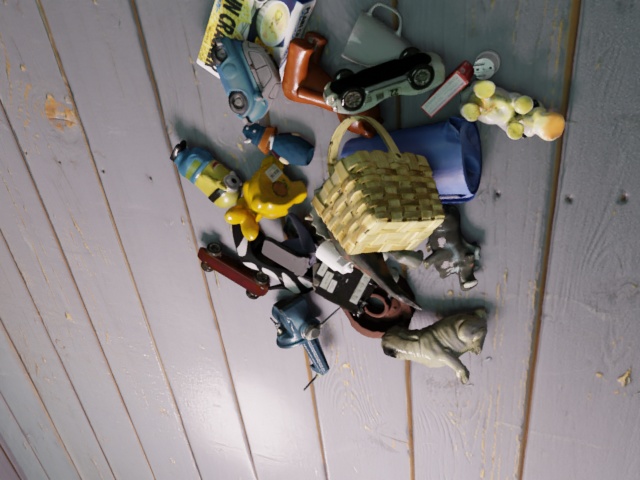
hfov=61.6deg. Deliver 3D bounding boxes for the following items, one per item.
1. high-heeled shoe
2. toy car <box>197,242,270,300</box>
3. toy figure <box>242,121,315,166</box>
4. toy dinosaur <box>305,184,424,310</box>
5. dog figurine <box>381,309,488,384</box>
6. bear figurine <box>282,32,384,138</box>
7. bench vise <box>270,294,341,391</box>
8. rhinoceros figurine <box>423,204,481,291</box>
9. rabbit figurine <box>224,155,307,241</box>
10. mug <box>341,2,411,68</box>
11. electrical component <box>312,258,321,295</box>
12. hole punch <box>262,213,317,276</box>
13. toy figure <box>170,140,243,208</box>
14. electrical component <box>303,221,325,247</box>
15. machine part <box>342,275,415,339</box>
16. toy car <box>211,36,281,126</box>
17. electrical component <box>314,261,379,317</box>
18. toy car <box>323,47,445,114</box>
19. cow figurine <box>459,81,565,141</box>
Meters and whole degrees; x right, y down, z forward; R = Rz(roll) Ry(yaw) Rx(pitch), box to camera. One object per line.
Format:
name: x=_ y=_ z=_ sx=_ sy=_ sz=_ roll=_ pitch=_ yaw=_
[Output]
high-heeled shoe: x=-0.103 y=0.027 z=1.255 sx=0.145 sy=0.086 sz=0.248 roll=-16 pitch=113 yaw=26
toy car: x=-0.216 y=0.075 z=1.355 sx=0.202 sy=0.053 sz=0.089 roll=31 pitch=140 yaw=2
toy figure: x=-0.089 y=-0.198 z=1.110 sx=0.155 sy=0.064 sz=0.057 roll=23 pitch=142 yaw=11
toy dinosaur: x=0.073 y=-0.010 z=1.001 sx=0.192 sy=0.405 sz=0.131 roll=22 pitch=104 yaw=-12
dog figurine: x=0.242 y=0.197 z=1.145 sx=0.191 sy=0.172 sz=0.121 roll=25 pitch=168 yaw=7
bear figurine: x=0.033 y=-0.273 z=0.965 sx=0.196 sy=0.120 sz=0.131 roll=25 pitch=124 yaw=9
bench vise: x=-0.031 y=0.238 z=1.297 sx=0.224 sy=0.129 sz=0.240 roll=2 pitch=121 yaw=54
rhinoceros figurine: x=0.260 y=0.015 z=1.068 sx=0.112 sy=0.073 sz=0.190 roll=-14 pitch=111 yaw=22
rabbit figurine: x=-0.131 y=-0.075 z=1.171 sx=0.122 sy=0.162 sz=0.173 roll=41 pitch=148 yaw=-18
mug: x=0.105 y=-0.341 z=0.916 sx=0.107 sy=0.081 sz=0.109 roll=26 pitch=123 yaw=-8
electrical component: x=0.012 y=0.075 z=1.220 sx=0.078 sy=0.045 sz=0.102 roll=-10 pitch=77 yaw=11
hole punch: x=-0.056 y=0.012 z=1.186 sx=0.116 sy=0.092 sz=0.142 roll=35 pitch=156 yaw=1
toy figure: x=-0.255 y=-0.147 z=1.217 sx=0.180 sy=0.082 sz=0.089 roll=34 pitch=141 yaw=-3
electrical component: x=-0.002 y=-0.004 z=1.189 sx=0.094 sy=0.021 sz=0.063 roll=42 pitch=171 yaw=25
machine part: x=0.130 y=0.140 z=1.219 sx=0.180 sy=0.056 sz=0.179 roll=13 pitch=123 yaw=20
toy car: x=-0.123 y=-0.295 z=0.966 sx=0.103 sy=0.109 sz=0.161 roll=-18 pitch=103 yaw=8
electrical component: x=0.054 y=0.085 z=1.148 sx=0.134 sy=0.058 sz=0.115 roll=29 pitch=85 yaw=27
toy car: x=0.103 y=-0.258 z=0.879 sx=0.202 sy=0.074 sz=0.056 roll=-18 pitch=136 yaw=2
cow figurine: x=0.313 y=-0.210 z=0.887 sx=0.167 sy=0.098 sz=0.068 roll=21 pitch=111 yaw=-3
